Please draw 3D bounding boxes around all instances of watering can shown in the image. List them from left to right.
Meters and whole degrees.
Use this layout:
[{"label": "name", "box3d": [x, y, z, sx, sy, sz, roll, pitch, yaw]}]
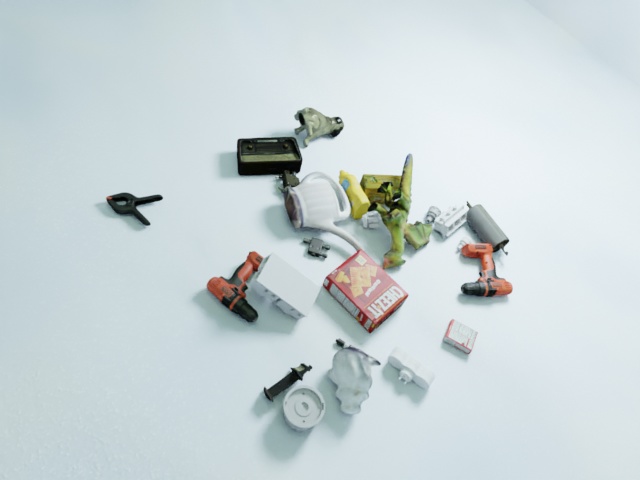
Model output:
[{"label": "watering can", "box3d": [0.005, -0.087, 1.722, 0.225, 0.101, 0.354, -11, 60, -19]}]

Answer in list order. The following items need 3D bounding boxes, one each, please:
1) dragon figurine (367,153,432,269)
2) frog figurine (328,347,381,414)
[{"label": "dragon figurine", "box3d": [0.299, -0.082, 1.759, 0.239, 0.121, 0.418, 46, 60, -26]}, {"label": "frog figurine", "box3d": [0.078, 0.375, 1.384, 0.137, 0.120, 0.162, 7, 54, 35]}]
